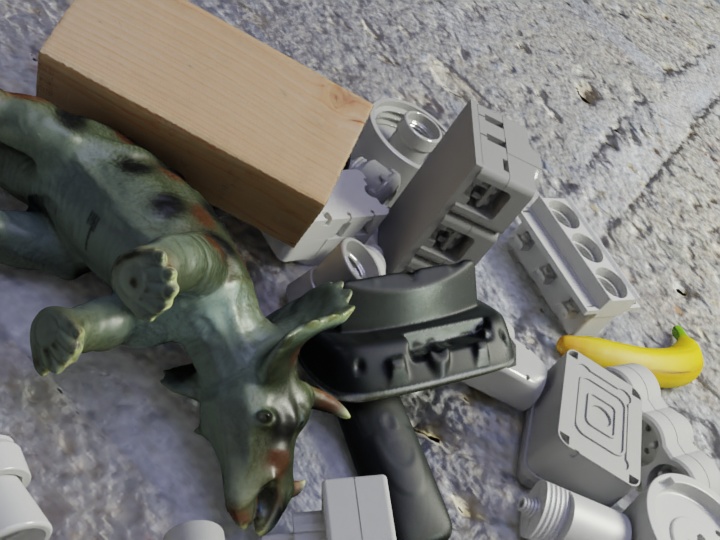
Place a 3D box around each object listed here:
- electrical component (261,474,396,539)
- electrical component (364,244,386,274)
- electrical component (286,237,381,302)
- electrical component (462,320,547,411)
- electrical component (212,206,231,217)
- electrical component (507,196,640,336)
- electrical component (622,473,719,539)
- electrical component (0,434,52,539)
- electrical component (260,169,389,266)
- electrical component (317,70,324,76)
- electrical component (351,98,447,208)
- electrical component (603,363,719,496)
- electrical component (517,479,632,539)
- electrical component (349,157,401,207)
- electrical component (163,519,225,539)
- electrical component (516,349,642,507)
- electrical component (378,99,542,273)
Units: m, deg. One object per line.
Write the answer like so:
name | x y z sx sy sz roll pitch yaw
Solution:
electrical component | -0.020 0.162 0.641 0.077 0.065 0.047 -4 47 -5
electrical component | 0.000 0.000 0.844 0.043 0.043 0.062 38 35 0
electrical component | -0.022 0.011 0.794 0.044 0.065 0.044 40 30 -30
electrical component | 0.106 0.065 0.863 0.077 0.043 0.079 27 38 -15
electrical component | -0.102 -0.079 0.831 0.057 0.058 0.078 -10 57 -42
electrical component | 0.192 -0.002 0.991 0.079 0.063 0.121 -1 51 -41
electrical component | 0.237 0.213 0.798 0.108 0.060 0.108 23 39 -20
electrical component | -0.189 0.119 0.554 0.045 0.045 0.055 -4 53 -43
electrical component | -0.033 -0.041 0.850 0.089 0.055 0.050 -8 56 -45
electrical component | -0.044 -0.148 0.966 0.066 0.048 0.055 43 29 7
electrical component | 0.043 -0.111 0.984 0.108 0.060 0.108 23 39 -20
electrical component | 0.253 0.139 0.899 0.074 0.052 0.138 -3 53 -42
electrical component | 0.149 0.182 0.773 0.081 0.043 0.043 25 38 -17
electrical component | 0.001 -0.078 0.929 0.062 0.048 0.048 37 36 11
electrical component | -0.088 0.171 0.588 0.044 0.044 0.065 15 37 -28
electrical component | 0.171 0.128 0.837 0.078 0.057 0.113 32 37 -8
electrical component | 0.077 -0.047 0.869 0.062 0.150 0.089 23 39 -18
